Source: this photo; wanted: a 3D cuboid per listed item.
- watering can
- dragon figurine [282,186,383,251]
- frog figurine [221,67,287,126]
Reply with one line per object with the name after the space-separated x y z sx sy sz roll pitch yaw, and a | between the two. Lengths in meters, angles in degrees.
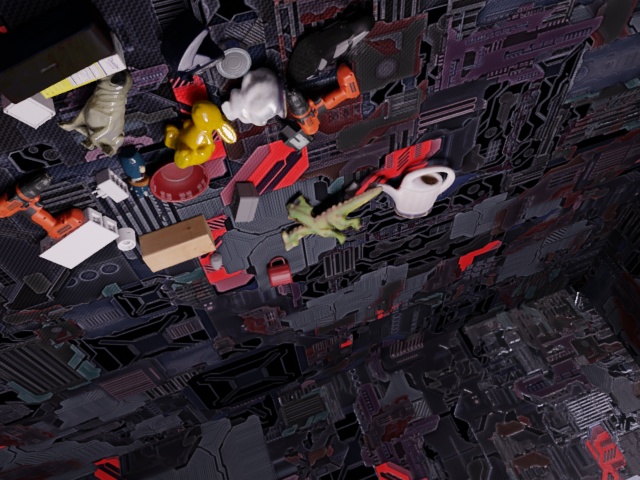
0.313 -0.169 1.821 0.349 0.106 0.219 -13 144 -16 | watering can
0.005 -0.088 1.741 0.242 0.125 0.402 13 136 -31 | dragon figurine
-0.166 -0.351 1.272 0.159 0.124 0.135 -10 111 -6 | frog figurine
